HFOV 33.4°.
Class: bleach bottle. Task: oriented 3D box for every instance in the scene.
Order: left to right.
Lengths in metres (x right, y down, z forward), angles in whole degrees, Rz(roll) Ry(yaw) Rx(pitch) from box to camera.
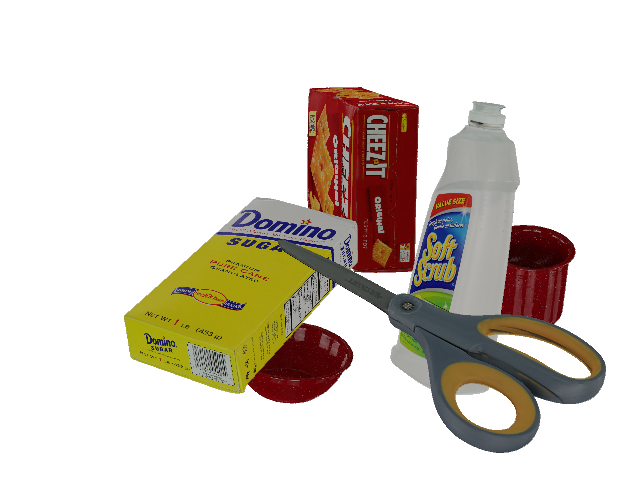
[{"bbox_3d":[0.124,0.003,0.941,0.068,0.251,0.103,1,14,-27],"label":"bleach bottle"}]

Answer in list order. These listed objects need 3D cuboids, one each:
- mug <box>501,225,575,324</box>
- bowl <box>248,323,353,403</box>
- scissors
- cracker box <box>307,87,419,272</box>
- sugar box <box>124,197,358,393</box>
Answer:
[{"bbox_3d":[0.215,0.035,1.135,0.093,0.081,0.117,-5,30,-8],"label":"mug"},{"bbox_3d":[-0.041,0.161,1.362,0.162,0.055,0.162,5,21,-2],"label":"bowl"},{"bbox_3d":[0.044,0.052,0.557,0.202,0.016,0.096,16,42,23],"label":"scissors"},{"bbox_3d":[0.039,-0.071,1.116,0.072,0.164,0.214,-3,13,-11],"label":"cracker box"},{"bbox_3d":[-0.052,0.033,0.775,0.093,0.048,0.176,15,40,24],"label":"sugar box"}]
